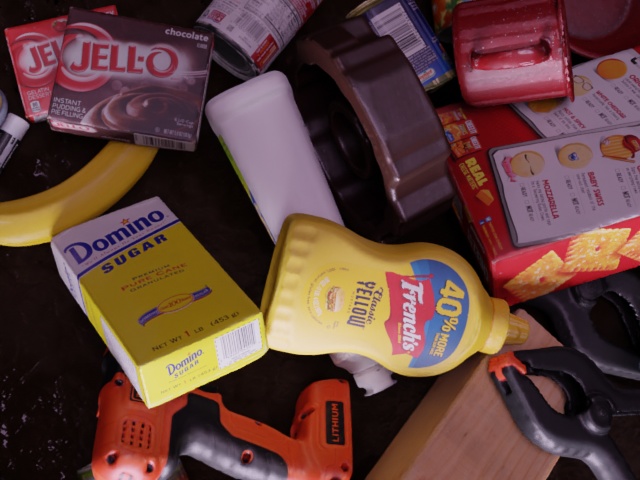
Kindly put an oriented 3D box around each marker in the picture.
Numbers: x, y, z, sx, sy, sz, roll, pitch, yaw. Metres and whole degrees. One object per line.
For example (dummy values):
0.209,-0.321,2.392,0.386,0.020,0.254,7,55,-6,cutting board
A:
-0.262,-0.042,0.820,0.020,0.020,0.121,29,79,-6,marker

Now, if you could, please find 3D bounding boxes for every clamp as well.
0.196,0.138,0.768,0.171,0.039,0.120,22,59,-11,clamp
0.205,0.044,0.882,0.164,0.036,0.210,-38,91,-19,clamp

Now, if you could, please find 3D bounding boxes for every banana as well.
-0.187,-0.047,0.818,0.197,0.037,0.069,-31,106,-18,banana

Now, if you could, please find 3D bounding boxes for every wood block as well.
0.110,0.162,0.794,0.090,0.091,0.205,43,58,-3,wood block

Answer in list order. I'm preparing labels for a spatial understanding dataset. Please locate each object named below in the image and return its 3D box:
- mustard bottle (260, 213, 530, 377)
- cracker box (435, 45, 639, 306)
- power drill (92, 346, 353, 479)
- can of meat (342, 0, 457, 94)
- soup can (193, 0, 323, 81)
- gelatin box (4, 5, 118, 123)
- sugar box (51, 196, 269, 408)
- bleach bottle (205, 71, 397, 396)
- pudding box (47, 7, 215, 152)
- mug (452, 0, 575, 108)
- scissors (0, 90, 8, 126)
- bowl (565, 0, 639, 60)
0.058,0.047,0.761,0.191,0.058,0.096,13,98,-10,mustard bottle
0.207,-0.054,0.828,0.213,0.072,0.164,-17,51,-1,cracker box
-0.071,0.119,0.788,0.187,0.057,0.184,17,41,-16,power drill
0.057,-0.147,0.849,0.057,0.102,0.084,-32,92,-13,can of meat
-0.045,-0.185,0.852,0.068,0.068,0.102,38,79,-4,soup can
-0.195,-0.138,0.838,0.089,0.030,0.073,-14,86,-12,gelatin box
-0.119,0.037,0.760,0.093,0.176,0.048,-23,132,-22,sugar box
-0.005,0.001,0.818,0.068,0.102,0.251,-25,89,-1,bleach bottle
-0.142,-0.120,0.806,0.113,0.039,0.090,10,78,-8,pudding box
0.144,-0.141,0.799,0.082,0.117,0.093,-6,108,16,mug
-0.318,-0.069,0.809,0.096,0.016,0.201,34,79,8,scissors
0.237,-0.223,0.913,0.162,0.055,0.162,1,83,-10,bowl
